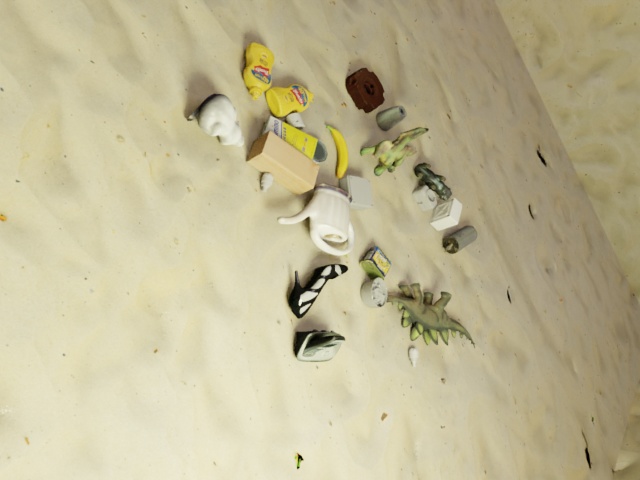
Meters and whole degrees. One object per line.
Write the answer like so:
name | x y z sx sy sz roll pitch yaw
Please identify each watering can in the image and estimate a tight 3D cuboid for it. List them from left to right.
watering can | 0.005 -0.082 1.637 0.344 0.103 0.228 28 58 -42

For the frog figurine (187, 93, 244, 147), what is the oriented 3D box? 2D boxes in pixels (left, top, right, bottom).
frog figurine | -0.277 -0.336 1.483 0.159 0.121 0.140 42 32 -9

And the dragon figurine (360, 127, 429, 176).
dragon figurine | 0.311 -0.349 1.929 0.415 0.239 0.122 -23 87 -42
